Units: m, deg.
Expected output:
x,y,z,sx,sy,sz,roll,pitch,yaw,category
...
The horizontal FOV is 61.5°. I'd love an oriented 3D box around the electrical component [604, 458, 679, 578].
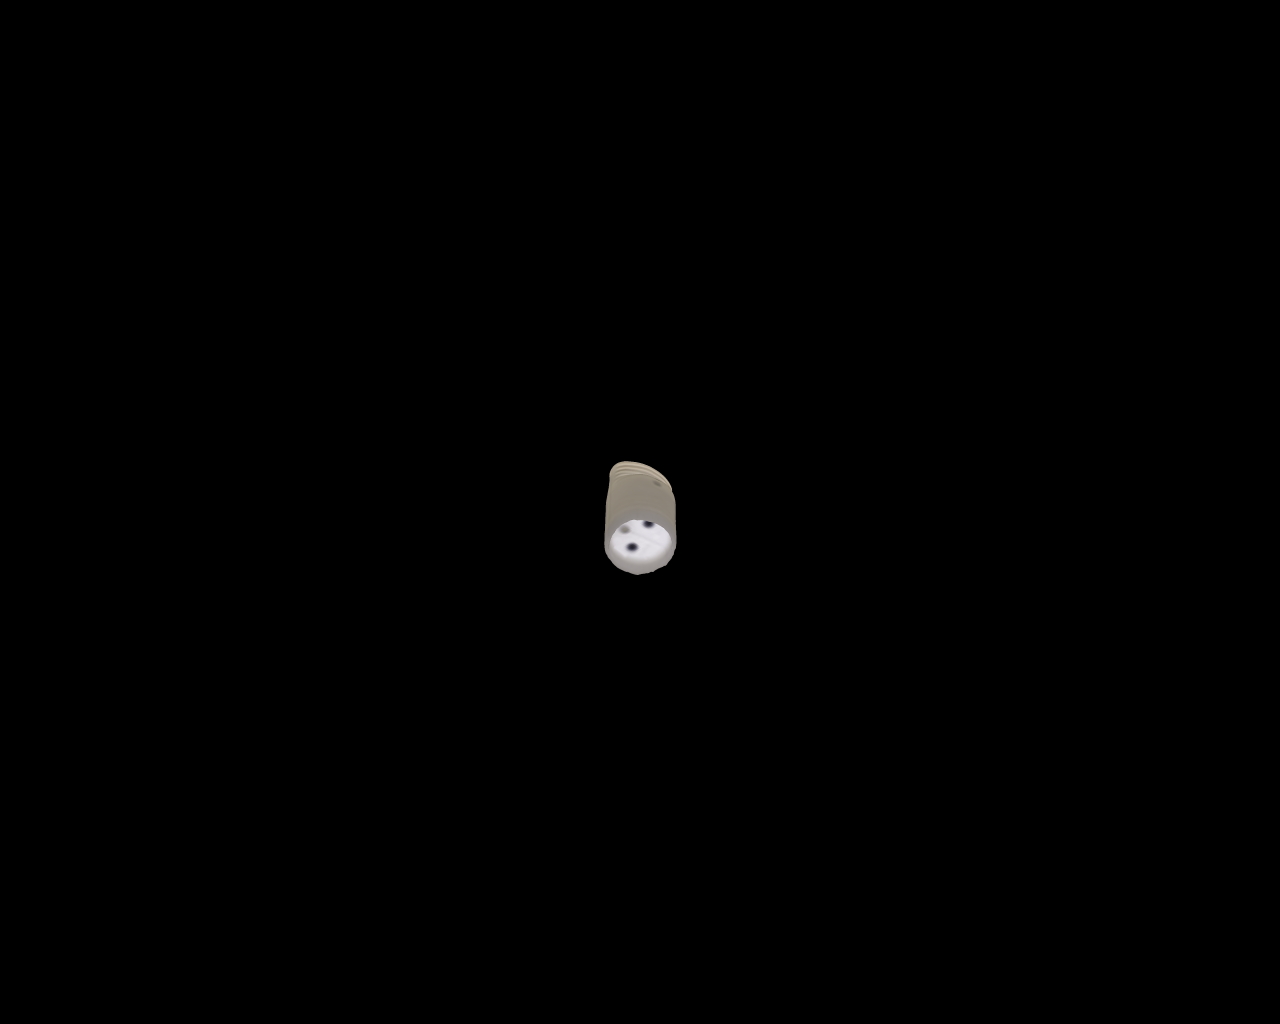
x,y,z,sx,sy,sz,roll,pitch,yaw,category
0.001,-0.003,0.650,0.043,0.043,0.081,0,36,0,electrical component
